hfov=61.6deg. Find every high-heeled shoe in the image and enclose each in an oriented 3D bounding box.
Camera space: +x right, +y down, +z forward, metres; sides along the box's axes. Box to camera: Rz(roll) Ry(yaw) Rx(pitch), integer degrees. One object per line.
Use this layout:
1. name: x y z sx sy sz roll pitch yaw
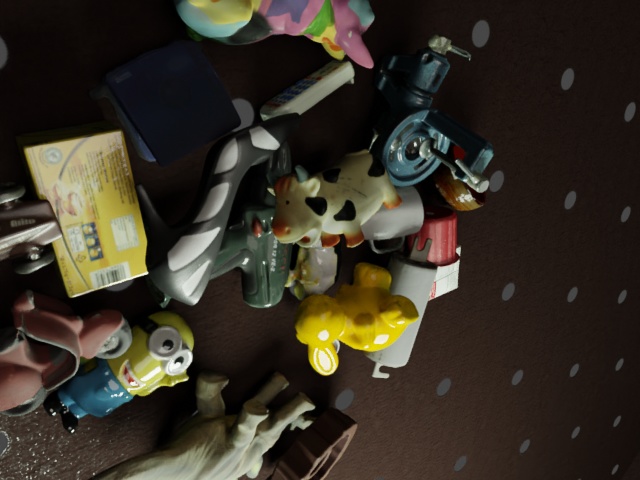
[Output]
1. high-heeled shoe: -0.092 -0.042 0.609 0.249 0.086 0.145 -33 107 -25

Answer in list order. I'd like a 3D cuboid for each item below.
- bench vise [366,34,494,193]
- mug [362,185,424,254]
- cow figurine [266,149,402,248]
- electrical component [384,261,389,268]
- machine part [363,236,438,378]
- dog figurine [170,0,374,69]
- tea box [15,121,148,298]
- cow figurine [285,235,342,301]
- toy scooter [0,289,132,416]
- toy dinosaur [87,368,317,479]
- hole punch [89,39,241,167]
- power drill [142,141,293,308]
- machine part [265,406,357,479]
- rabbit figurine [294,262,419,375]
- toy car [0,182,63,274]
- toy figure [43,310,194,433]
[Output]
1. bench vise: 0.155 -0.154 0.733 0.128 0.241 0.223 16 114 -43
2. mug: 0.094 -0.029 0.838 0.107 0.081 0.109 -11 123 -20
3. cow figurine: 0.014 -0.055 0.682 0.195 0.086 0.127 -39 112 -38
4. electrical component: 0.110 0.083 0.910 0.119 0.048 0.074 -44 128 -12
5. machine part: 0.125 0.109 0.851 0.079 0.079 0.243 6 107 -38
6. dog figurine: -0.035 -0.258 0.615 0.219 0.109 0.191 38 88 -37
7. tea box: -0.252 -0.035 0.583 0.098 0.068 0.169 -17 117 -30
8. cow figurine: 0.000 -0.003 0.780 0.098 0.068 0.167 -10 118 -39
9. toy scooter: -0.308 0.112 0.570 0.184 0.075 0.135 -29 142 -2
10. toy dinosaur: -0.149 0.287 0.739 0.471 0.105 0.198 19 100 -53
11. hole punch: -0.162 -0.150 0.591 0.142 0.092 0.115 -33 121 -18
12. power drill: -0.125 -0.012 0.687 0.207 0.086 0.231 -18 115 -37
13. machine part: -0.013 0.357 0.888 0.179 0.056 0.179 -41 154 -25
14. rabbit figurine: 0.027 0.112 0.775 0.173 0.122 0.162 4 137 -46
15. toy car: -0.352 0.007 0.504 0.202 0.053 0.089 -13 112 -7
16. toy figure: -0.243 0.154 0.663 0.180 0.089 0.082 -31 140 -12
